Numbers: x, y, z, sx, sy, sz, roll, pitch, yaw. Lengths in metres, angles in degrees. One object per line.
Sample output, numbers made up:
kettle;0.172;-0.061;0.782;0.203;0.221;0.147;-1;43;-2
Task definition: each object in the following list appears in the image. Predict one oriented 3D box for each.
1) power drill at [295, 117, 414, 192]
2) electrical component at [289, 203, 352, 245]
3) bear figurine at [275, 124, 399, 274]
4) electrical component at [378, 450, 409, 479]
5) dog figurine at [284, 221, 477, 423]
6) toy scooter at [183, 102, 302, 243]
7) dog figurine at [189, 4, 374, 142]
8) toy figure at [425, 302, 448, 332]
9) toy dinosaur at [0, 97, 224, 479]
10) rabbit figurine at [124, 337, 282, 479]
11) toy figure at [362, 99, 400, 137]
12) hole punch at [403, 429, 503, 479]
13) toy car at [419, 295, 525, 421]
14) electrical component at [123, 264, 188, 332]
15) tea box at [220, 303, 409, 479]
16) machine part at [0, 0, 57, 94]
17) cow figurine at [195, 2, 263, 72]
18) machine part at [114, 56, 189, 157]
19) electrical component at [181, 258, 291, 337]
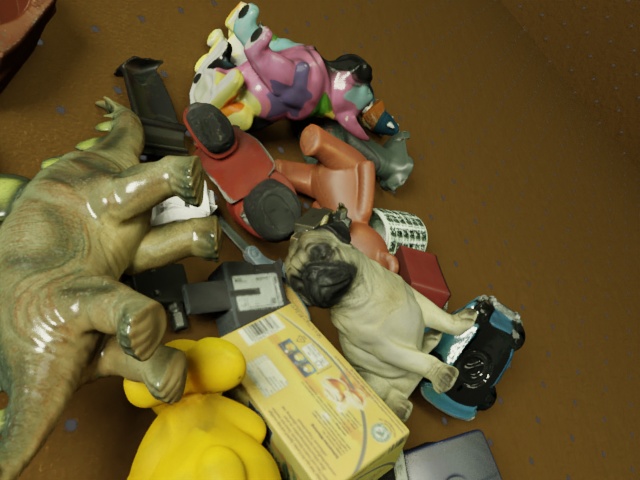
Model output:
power drill;0.050;-0.175;0.851;0.207;0.086;0.232;25;48;-35
electrical component;-0.001;-0.002;0.591;0.102;0.045;0.078;-39;135;-62
bear figurine;0.017;-0.026;0.681;0.132;0.120;0.196;15;57;-32
electrical component;0.026;0.226;0.541;0.134;0.058;0.115;20;47;-33
dog figurine;0.035;0.081;0.551;0.190;0.172;0.121;34;38;0
toy scooter;-0.097;-0.077;0.620;0.075;0.135;0.183;-42;114;-13
dog figurine;-0.035;-0.182;0.701;0.219;0.191;0.109;28;22;-37
toy figure;0.113;0.098;0.705;0.089;0.082;0.180;48;42;0
toy dinosaur;-0.182;-0.011;0.413;0.199;0.104;0.472;-1;35;0
rabbit figurine;-0.105;0.145;0.421;0.122;0.162;0.173;-13;42;-14
toy figure;0.082;-0.242;0.951;0.154;0.058;0.064;53;45;-8
hole punch;0.140;0.277;0.591;0.116;0.092;0.142;0;65;-40
toy car;0.189;0.146;0.719;0.109;0.161;0.103;30;0;-16
electrical component;-0.160;0.046;0.522;0.063;0.021;0.094;3;60;-43
tea box;-0.015;0.148;0.484;0.098;0.068;0.170;-21;51;-31
machine part;-0.363;-0.228;0.481;0.201;0.087;0.201;29;43;-26
cow figurine;-0.109;-0.274;0.777;0.098;0.068;0.167;37;44;-27
machine part;-0.199;-0.152;0.623;0.084;0.039;0.139;-1;64;-39
electrical component;-0.087;0.063;0.554;0.119;0.048;0.075;-7;70;-35
